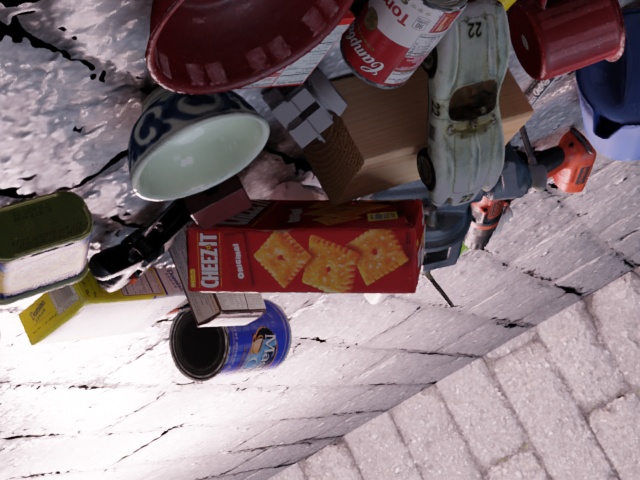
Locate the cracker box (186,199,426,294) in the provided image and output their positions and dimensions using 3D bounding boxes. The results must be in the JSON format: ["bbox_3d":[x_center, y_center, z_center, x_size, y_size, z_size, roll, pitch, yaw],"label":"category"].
[{"bbox_3d":[-0.007,0.001,1.044,0.214,0.072,0.164,1,-169,9],"label":"cracker box"}]

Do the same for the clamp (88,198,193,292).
[{"bbox_3d":[-0.166,0.001,1.054,0.164,0.036,0.210,-40,180,-20],"label":"clamp"}]

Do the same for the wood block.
[{"bbox_3d":[0.092,-0.116,1.053,0.205,0.091,0.090,-18,161,-28],"label":"wood block"}]

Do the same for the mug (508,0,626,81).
[{"bbox_3d":[0.231,-0.209,1.012,0.081,0.093,0.117,-21,147,-6],"label":"mug"}]

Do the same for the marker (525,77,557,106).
[{"bbox_3d":[0.259,-0.183,1.230,0.020,0.020,0.121,-18,160,-28],"label":"marker"}]

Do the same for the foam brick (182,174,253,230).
[{"bbox_3d":[-0.102,-0.058,0.951,0.053,0.078,0.051,-27,165,-2],"label":"foam brick"}]

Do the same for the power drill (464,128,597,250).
[{"bbox_3d":[0.286,-0.070,1.490,0.187,0.057,0.184,-24,151,-17],"label":"power drill"}]

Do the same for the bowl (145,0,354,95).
[{"bbox_3d":[-0.055,-0.170,0.736,0.162,0.055,0.162,-25,163,-9],"label":"bowl"}]

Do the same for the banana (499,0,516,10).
[{"bbox_3d":[0.164,-0.217,0.959,0.069,0.037,0.198,-14,157,-33],"label":"banana"}]

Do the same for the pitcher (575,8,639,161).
[{"bbox_3d":[0.375,-0.179,1.261,0.149,0.145,0.242,-18,168,10],"label":"pitcher"}]

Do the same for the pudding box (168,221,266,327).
[{"bbox_3d":[-0.112,0.036,1.145,0.039,0.113,0.089,-33,162,26],"label":"pudding box"}]

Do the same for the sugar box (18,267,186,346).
[{"bbox_3d":[-0.234,0.071,1.178,0.093,0.048,0.175,-36,165,26],"label":"sugar box"}]

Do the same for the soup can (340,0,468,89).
[{"bbox_3d":[0.068,-0.181,0.870,0.068,0.068,0.102,-15,158,-35],"label":"soup can"}]

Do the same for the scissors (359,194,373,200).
[{"bbox_3d":[0.094,-0.084,1.199,0.202,0.016,0.096,-45,171,17],"label":"scissors"}]

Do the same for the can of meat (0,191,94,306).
[{"bbox_3d":[-0.253,0.006,0.944,0.101,0.057,0.084,-19,159,-26],"label":"can of meat"}]

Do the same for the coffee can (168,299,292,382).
[{"bbox_3d":[-0.118,0.132,1.429,0.103,0.103,0.140,-37,160,28],"label":"coffee can"}]

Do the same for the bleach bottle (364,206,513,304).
[{"bbox_3d":[0.177,0.008,1.588,0.250,0.068,0.103,-24,162,-20],"label":"bleach bottle"}]

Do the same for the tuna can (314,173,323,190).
[{"bbox_3d":[0.033,-0.087,1.143,0.086,0.034,0.086,-25,162,-9],"label":"tuna can"}]

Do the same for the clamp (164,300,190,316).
[{"bbox_3d":[-0.112,0.050,1.311,0.171,0.039,0.120,-22,158,4],"label":"clamp"}]

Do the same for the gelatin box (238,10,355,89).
[{"bbox_3d":[-0.026,-0.159,0.856,0.073,0.030,0.089,-14,158,-42],"label":"gelatin box"}]
